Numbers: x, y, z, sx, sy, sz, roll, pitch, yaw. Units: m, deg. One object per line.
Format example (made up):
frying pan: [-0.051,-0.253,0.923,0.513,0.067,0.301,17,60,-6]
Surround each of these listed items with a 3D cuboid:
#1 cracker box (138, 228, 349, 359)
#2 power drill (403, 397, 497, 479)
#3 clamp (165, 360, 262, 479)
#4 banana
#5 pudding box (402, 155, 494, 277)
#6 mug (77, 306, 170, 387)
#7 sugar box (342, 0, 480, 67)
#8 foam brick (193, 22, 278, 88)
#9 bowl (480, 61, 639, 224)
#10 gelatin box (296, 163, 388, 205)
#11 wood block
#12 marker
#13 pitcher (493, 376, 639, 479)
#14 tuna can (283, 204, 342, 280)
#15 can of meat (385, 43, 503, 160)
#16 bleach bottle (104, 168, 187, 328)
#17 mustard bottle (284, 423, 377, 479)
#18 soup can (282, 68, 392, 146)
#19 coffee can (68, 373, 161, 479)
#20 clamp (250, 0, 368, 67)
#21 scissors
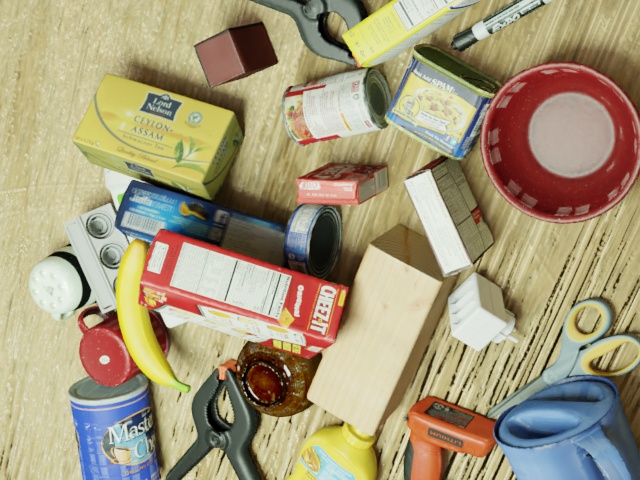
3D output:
cracker box: [-0.089,0.061,1.174,0.213,0.164,0.072,17,76,-6]
power drill: [0.149,0.287,1.222,0.185,0.057,0.188,19,112,20]
clamp: [-0.132,0.252,1.362,0.165,0.036,0.210,6,106,26]
banana: [-0.212,0.095,1.290,0.070,0.037,0.198,-13,102,17]
pudding box: [0.135,-0.028,1.118,0.039,0.089,0.113,-24,94,29]
mug: [-0.261,0.128,1.363,0.117,0.081,0.093,43,119,9]
sugar box: [0.115,-0.239,1.066,0.176,0.093,0.048,-32,90,29]
foam brick: [-0.093,-0.206,1.186,0.053,0.078,0.051,-19,97,31]
bowl: [0.245,-0.100,1.064,0.162,0.055,0.162,8,108,24]
gelatin box: [0.025,-0.062,1.163,0.073,0.089,0.030,4,106,25]
wood block: [0.072,0.100,1.187,0.090,0.090,0.206,28,115,16]
marker: [0.185,-0.224,1.077,0.121,0.020,0.020,-27,92,29]
pitcher: [0.287,0.275,1.095,0.145,0.149,0.243,-18,105,34]
tuna can: [-0.008,0.001,1.200,0.034,0.086,0.086,10,109,25]
can of meat: [0.127,-0.142,1.109,0.102,0.057,0.084,32,118,15]
bleach bottle: [-0.191,-0.025,1.297,0.103,0.068,0.251,-23,91,27]
mustard bottle: [0.015,0.282,1.286,0.096,0.058,0.192,39,118,17]
soup can: [0.019,-0.144,1.155,0.102,0.068,0.068,-9,101,27]
coffee can: [-0.267,0.254,1.391,0.103,0.102,0.140,2,106,26]
clamp: [0.001,-0.263,1.146,0.171,0.039,0.120,41,124,3]
scissors: [0.250,0.126,1.151,0.202,0.016,0.096,-22,88,34]
